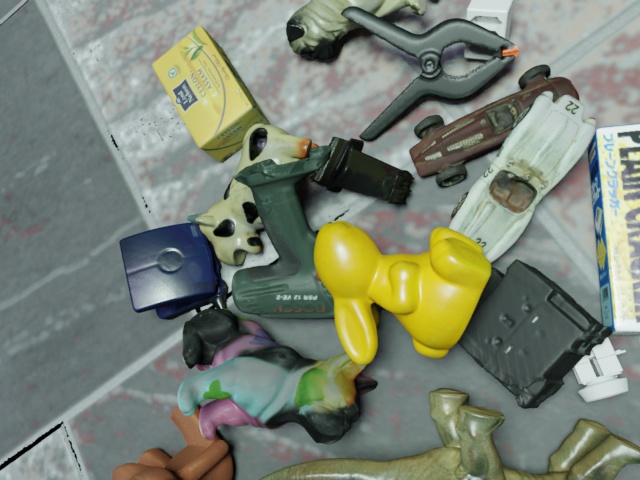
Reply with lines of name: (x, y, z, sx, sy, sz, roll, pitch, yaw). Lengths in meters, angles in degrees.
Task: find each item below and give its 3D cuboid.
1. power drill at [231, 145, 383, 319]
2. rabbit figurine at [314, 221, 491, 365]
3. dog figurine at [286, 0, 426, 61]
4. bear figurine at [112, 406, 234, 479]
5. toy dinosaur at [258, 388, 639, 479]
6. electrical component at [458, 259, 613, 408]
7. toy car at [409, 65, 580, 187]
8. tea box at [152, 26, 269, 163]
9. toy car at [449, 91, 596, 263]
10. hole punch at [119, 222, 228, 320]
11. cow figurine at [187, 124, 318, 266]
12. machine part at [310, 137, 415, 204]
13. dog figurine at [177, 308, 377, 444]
power drill: (-0.001, -0.002, 0.629, 0.232, 0.086, 0.207, -10, 115, 9)
rabbit figurine: (0.071, 0.044, 0.567, 0.173, 0.122, 0.162, 23, 114, 0)
dog figurine: (0.049, -0.337, 0.727, 0.191, 0.121, 0.172, -13, 30, 39)
bear figurine: (-0.185, 0.273, 0.612, 0.132, 0.195, 0.120, 36, 95, 23)
toy dinosaur: (0.144, 0.256, 0.527, 0.472, 0.105, 0.198, 9, 84, 9)
electrical component: (0.209, 0.090, 0.565, 0.115, 0.058, 0.134, -54, 48, 13)
toy car: (0.205, -0.136, 0.643, 0.202, 0.053, 0.089, -22, 75, 13)
tea box: (-0.158, -0.210, 0.777, 0.098, 0.068, 0.170, -37, 70, 8)
toy car: (0.219, -0.066, 0.594, 0.073, 0.056, 0.201, 33, 106, 1)
hole punch: (-0.200, 0.039, 0.728, 0.116, 0.092, 0.142, -23, 68, 9)
cow figurine: (-0.091, -0.056, 0.704, 0.127, 0.085, 0.194, 23, 100, 13)
machine part: (0.055, -0.086, 0.687, 0.139, 0.039, 0.084, 29, 84, 34)
dog figurine: (-0.045, 0.152, 0.637, 0.219, 0.108, 0.192, -9, 43, 0)
